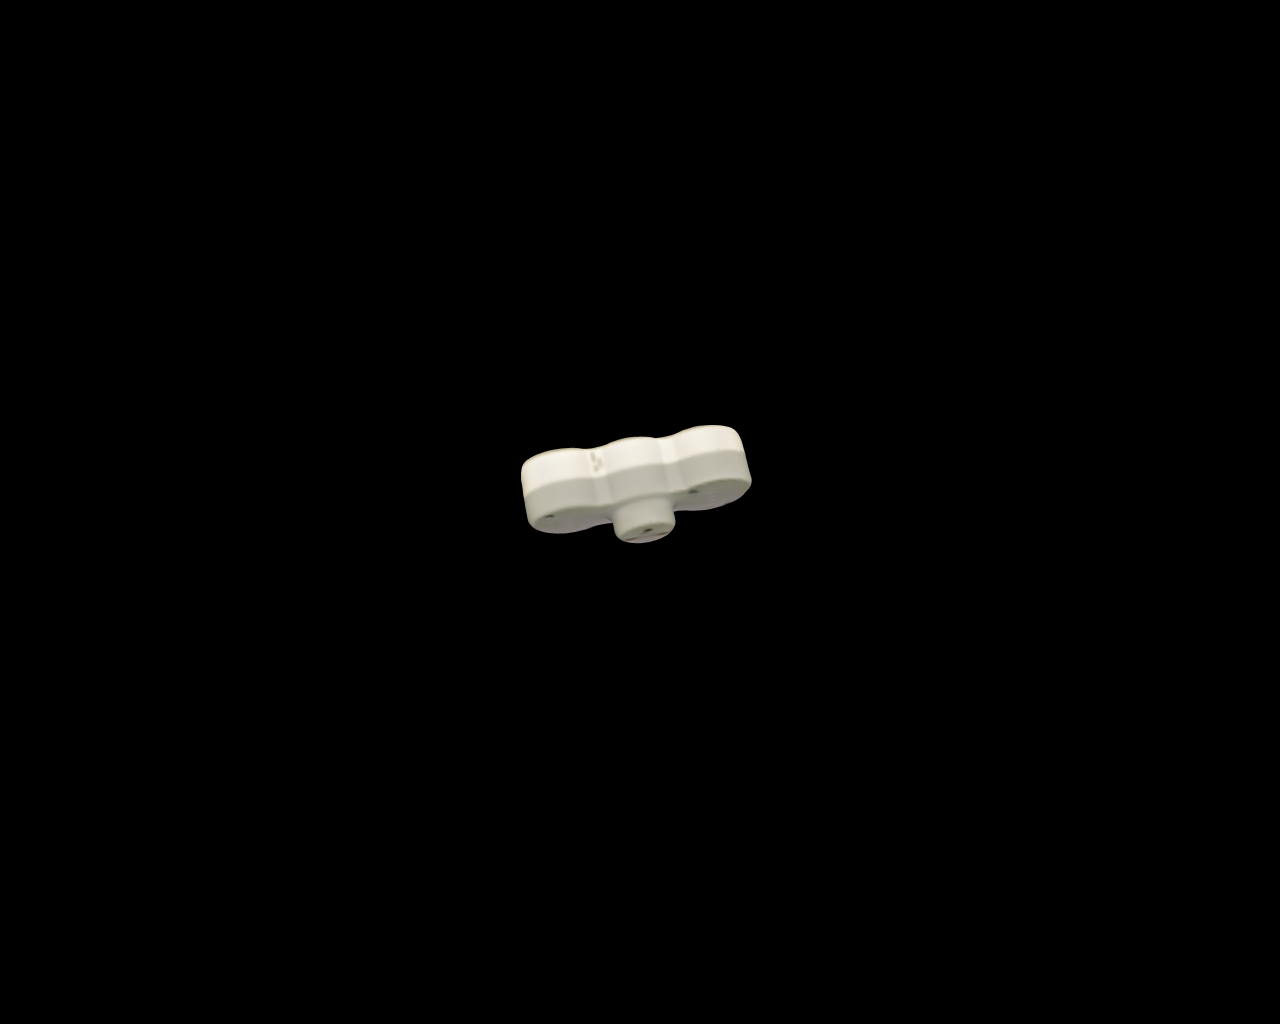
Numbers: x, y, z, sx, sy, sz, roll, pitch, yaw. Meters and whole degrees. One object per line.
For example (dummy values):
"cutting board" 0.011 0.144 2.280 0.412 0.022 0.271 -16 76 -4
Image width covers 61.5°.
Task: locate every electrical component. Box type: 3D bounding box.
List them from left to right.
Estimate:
"electrical component" 0.001 -0.003 0.650 0.138 0.074 0.052 -10 -20 -3
